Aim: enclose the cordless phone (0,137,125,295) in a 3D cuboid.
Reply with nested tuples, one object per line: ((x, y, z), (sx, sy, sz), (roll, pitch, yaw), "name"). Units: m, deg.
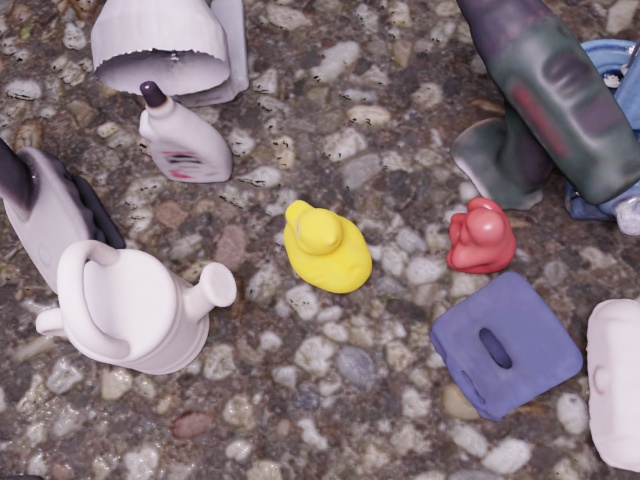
((-0.280, -0.035, 0.544), (0.094, 0.185, 0.147), (-39, 74, -8), "cordless phone")

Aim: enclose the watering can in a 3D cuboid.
((-0.163, 0.056, 0.501), (0.173, 0.194, 0.101), (-32, 73, -5), "watering can")

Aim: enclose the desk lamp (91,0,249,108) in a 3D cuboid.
((-0.145, -0.218, 0.575), (0.118, 0.213, 0.203), (-7, 72, 3), "desk lamp")

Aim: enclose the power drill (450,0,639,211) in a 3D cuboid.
((0.181, -0.116, 0.521), (0.075, 0.208, 0.229), (-34, 73, -6), "power drill")

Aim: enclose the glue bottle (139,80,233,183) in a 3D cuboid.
((-0.140, -0.105, 0.561), (0.078, 0.173, 0.037), (-2, 72, 4), "glue bottle")

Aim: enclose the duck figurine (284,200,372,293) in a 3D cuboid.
((0.005, 0.002, 0.562), (0.077, 0.086, 0.104), (-44, 74, -9), "duck figurine")

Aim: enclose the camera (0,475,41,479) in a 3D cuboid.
((-0.324, 0.287, 0.491), (0.136, 0.101, 0.143), (-7, 72, 2), "camera")

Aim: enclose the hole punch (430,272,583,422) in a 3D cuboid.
((0.163, 0.098, 0.517), (0.101, 0.091, 0.108), (-32, 73, -5), "hole punch")

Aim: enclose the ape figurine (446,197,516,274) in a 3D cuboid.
((0.154, -0.006, 0.549), (0.076, 0.092, 0.078), (42, 80, 15), "ape figurine")

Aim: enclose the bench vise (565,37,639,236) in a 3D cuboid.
((0.288, -0.119, 0.507), (0.121, 0.220, 0.207), (-17, 72, -1), "bench vise")

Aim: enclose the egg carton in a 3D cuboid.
((0.293, 0.127, 0.509), (0.107, 0.069, 0.150), (2, 73, 5), "egg carton")
